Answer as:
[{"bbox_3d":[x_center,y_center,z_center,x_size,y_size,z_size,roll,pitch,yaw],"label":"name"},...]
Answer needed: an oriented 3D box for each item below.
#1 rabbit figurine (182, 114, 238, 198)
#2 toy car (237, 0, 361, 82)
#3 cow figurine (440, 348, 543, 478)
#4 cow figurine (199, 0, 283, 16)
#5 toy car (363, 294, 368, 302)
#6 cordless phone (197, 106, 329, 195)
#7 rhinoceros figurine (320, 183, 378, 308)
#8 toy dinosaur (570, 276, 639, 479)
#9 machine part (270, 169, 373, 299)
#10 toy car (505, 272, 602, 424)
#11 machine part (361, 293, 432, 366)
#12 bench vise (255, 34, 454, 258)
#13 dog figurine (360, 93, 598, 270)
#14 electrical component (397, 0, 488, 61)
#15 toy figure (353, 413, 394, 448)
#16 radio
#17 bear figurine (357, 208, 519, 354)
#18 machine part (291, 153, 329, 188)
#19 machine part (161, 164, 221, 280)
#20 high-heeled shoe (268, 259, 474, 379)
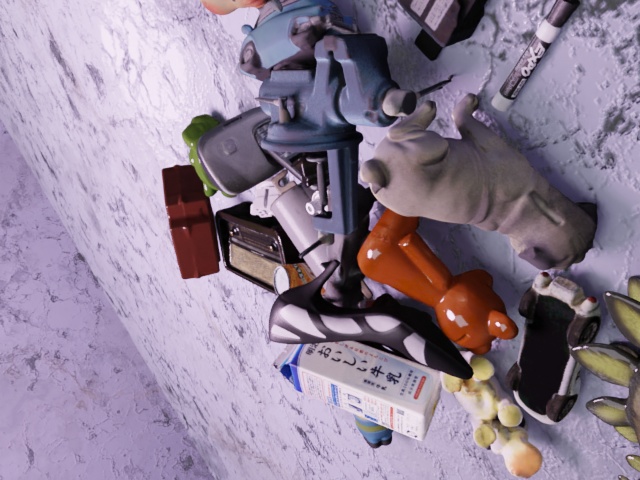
[{"bbox_3d":[-0.176,-0.159,0.953,0.170,0.121,0.158,51,159,49],"label":"rabbit figurine"},{"bbox_3d":[-0.031,-0.256,0.657,0.162,0.109,0.103,-13,81,49],"label":"toy car"},{"bbox_3d":[0.221,0.222,0.701,0.167,0.068,0.098,59,-173,4],"label":"cow figurine"},{"bbox_3d":[-0.071,-0.337,0.591,0.127,0.085,0.195,36,98,24],"label":"cow figurine"},{"bbox_3d":[0.026,0.138,0.918,0.202,0.053,0.089,-13,111,50],"label":"toy car"},{"bbox_3d":[-0.078,-0.107,0.793,0.184,0.146,0.088,40,150,30],"label":"cordless phone"},{"bbox_3d":[0.040,0.013,0.728,0.073,0.112,0.190,5,110,3],"label":"rhinoceros figurine"},{"bbox_3d":[0.328,0.104,0.439,0.199,0.105,0.470,41,139,34],"label":"toy dinosaur"},{"bbox_3d":[-0.002,-0.003,0.833,0.243,0.079,0.079,55,148,7],"label":"machine part"},{"bbox_3d":[0.257,0.124,0.596,0.074,0.056,0.201,35,140,44],"label":"toy car"},{"bbox_3d":[0.101,0.159,0.796,0.180,0.056,0.179,19,135,20],"label":"machine part"},{"bbox_3d":[0.019,-0.103,0.609,0.224,0.129,0.240,11,114,35],"label":"bench vise"},{"bbox_3d":[0.151,-0.035,0.517,0.191,0.172,0.121,51,158,27],"label":"dog figurine"},{"bbox_3d":[0.117,-0.226,0.522,0.075,0.048,0.119,54,146,12],"label":"electrical component"},{"bbox_3d":[0.092,0.278,0.923,0.089,0.082,0.180,15,125,53],"label":"toy figure"},{"bbox_3d":[-0.101,0.012,0.979,0.230,0.073,0.131,18,123,47],"label":"radio"},{"bbox_3d":[0.148,0.036,0.637,0.196,0.132,0.120,31,156,11],"label":"bear figurine"},{"bbox_3d":[-0.009,-0.146,0.745,0.039,0.084,0.138,139,114,-86],"label":"machine part"},{"bbox_3d":[-0.259,-0.037,1.093,0.201,0.087,0.201,-113,15,-47],"label":"machine part"},{"bbox_3d":[0.054,0.133,0.671,0.249,0.086,0.145,38,106,8],"label":"high-heeled shoe"}]
